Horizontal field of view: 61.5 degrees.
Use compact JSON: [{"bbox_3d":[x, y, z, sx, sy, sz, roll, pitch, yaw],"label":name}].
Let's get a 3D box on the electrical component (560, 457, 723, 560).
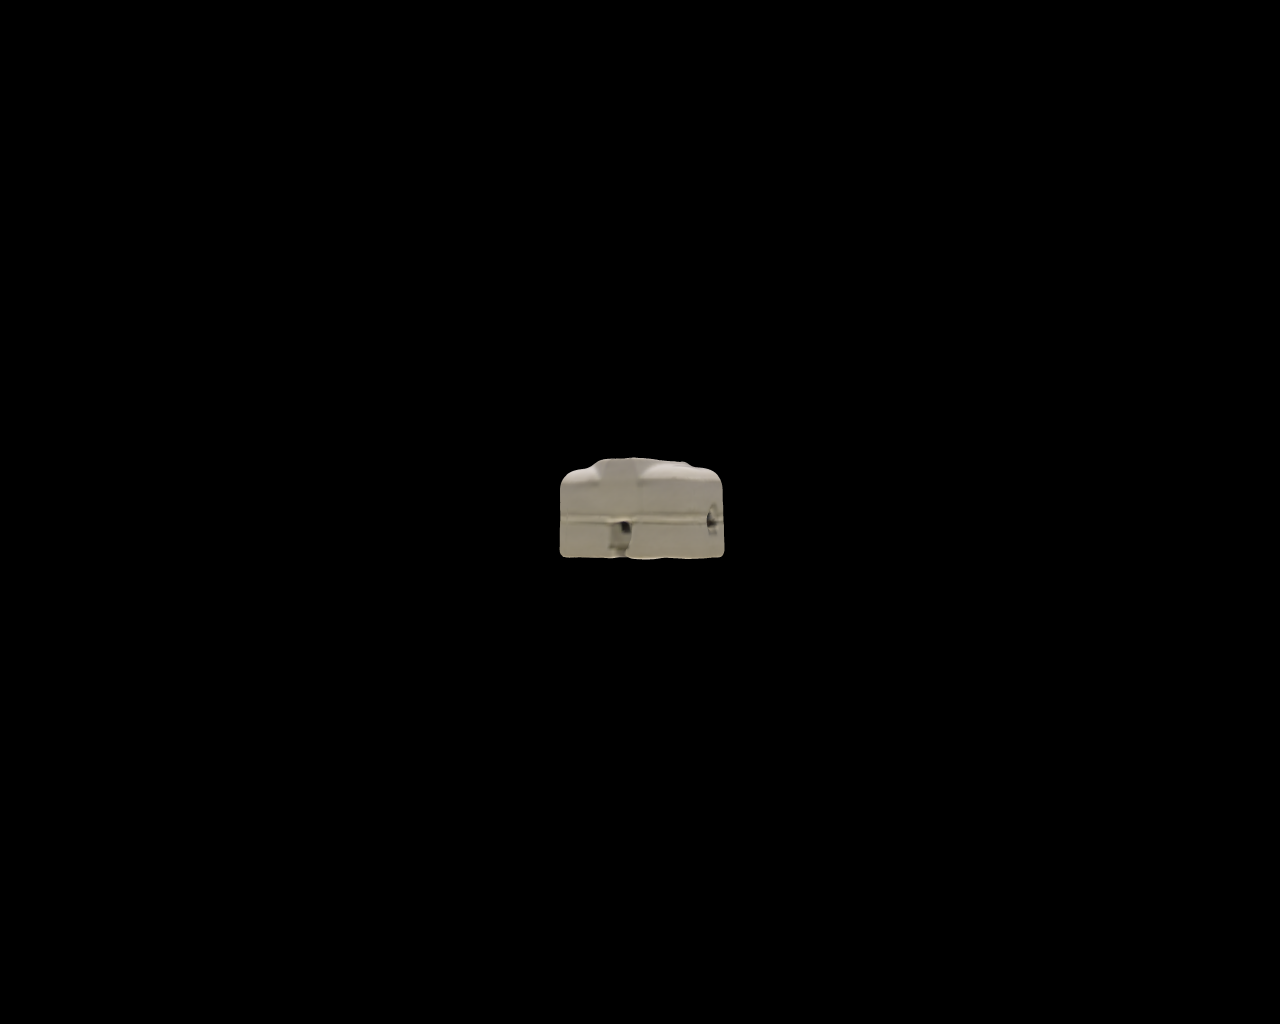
[{"bbox_3d":[0.001,-0.003,0.650,0.095,0.059,0.054,0,0,28],"label":"electrical component"}]
